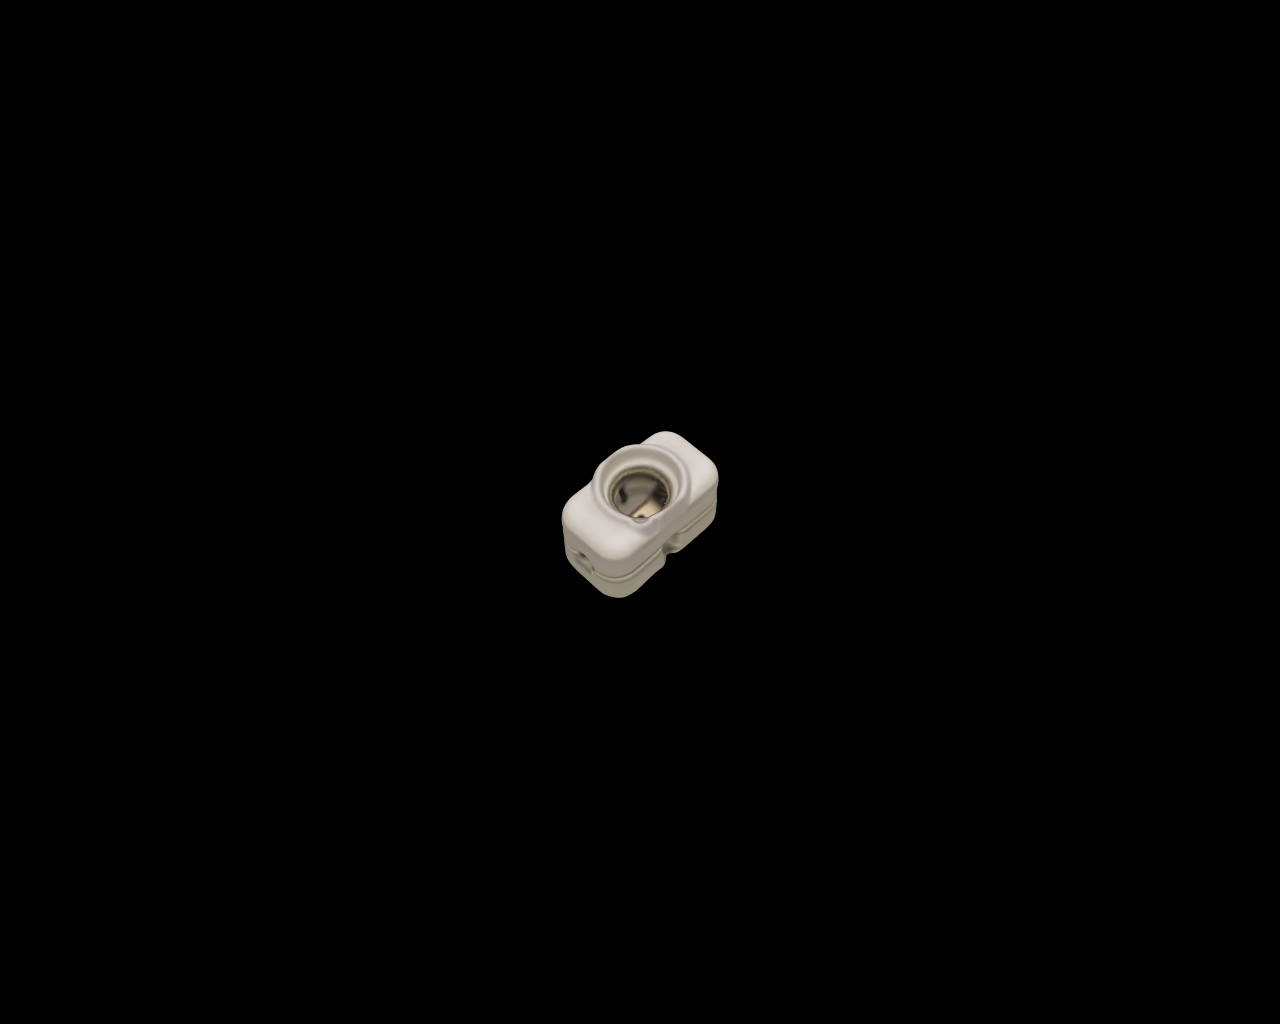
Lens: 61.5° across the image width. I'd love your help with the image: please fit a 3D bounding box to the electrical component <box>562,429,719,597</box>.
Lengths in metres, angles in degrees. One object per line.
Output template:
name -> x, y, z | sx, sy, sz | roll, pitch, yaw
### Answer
electrical component -> 0.001, -0.003, 0.650 | 0.095, 0.054, 0.059 | -39, -24, -22
